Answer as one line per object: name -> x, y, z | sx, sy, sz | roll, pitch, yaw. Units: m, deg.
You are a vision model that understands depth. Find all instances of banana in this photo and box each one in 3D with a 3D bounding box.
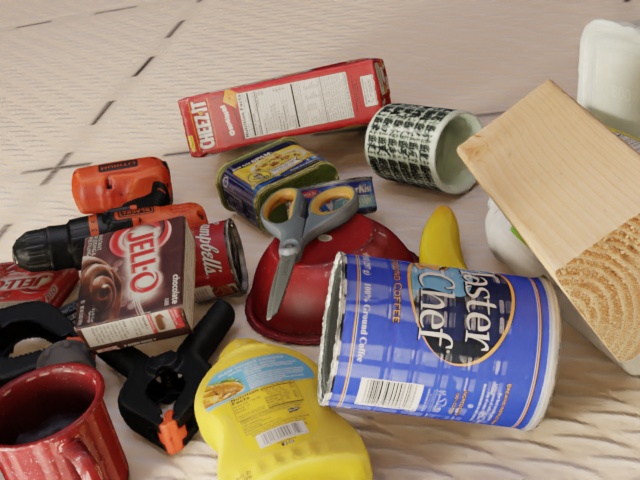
banana -> 0.117, 0.026, 0.863 | 0.069, 0.037, 0.198 | -34, 26, -4

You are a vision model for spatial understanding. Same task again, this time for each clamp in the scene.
clamp -> -0.111, 0.102, 0.842 | 0.120, 0.039, 0.172 | -24, 32, -8
clamp -> -0.290, 0.084, 0.939 | 0.210, 0.036, 0.164 | -4, 45, 16

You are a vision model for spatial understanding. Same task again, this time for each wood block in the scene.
wood block -> 0.180, -0.021, 0.732 | 0.091, 0.090, 0.206 | -38, 26, 8

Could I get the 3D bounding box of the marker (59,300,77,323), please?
marker -> -0.205, 0.055, 0.990 | 0.121, 0.020, 0.020 | -28, 31, -25

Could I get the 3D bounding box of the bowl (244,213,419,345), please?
bowl -> 0.007, 0.021, 0.914 | 0.162, 0.055, 0.162 | -11, 28, 6

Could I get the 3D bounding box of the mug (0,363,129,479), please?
mug -> -0.176, 0.149, 0.738 | 0.093, 0.081, 0.117 | -31, 32, -29

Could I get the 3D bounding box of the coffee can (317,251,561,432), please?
coffee can -> 0.075, 0.067, 0.703 | 0.140, 0.103, 0.103 | 7, 28, -4

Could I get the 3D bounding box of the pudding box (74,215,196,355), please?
pudding box -> -0.149, 0.035, 0.878 | 0.090, 0.039, 0.113 | -14, 44, 6

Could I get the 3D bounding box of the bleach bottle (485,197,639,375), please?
bleach bottle -> 0.205, 0.008, 0.833 | 0.102, 0.068, 0.251 | -29, 28, -5

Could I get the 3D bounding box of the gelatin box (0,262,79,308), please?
gelatin box -> -0.286, 0.049, 1.028 | 0.089, 0.030, 0.073 | -4, 30, 19

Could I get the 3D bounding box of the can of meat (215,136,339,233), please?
can of meat -> -0.041, -0.055, 1.074 | 0.102, 0.057, 0.084 | -26, 32, -21

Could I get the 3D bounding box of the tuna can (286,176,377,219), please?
tuna can -> 0.010, -0.036, 1.002 | 0.086, 0.034, 0.086 | -10, -1, 0

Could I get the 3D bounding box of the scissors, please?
scissors -> -0.006, 0.001, 0.878 | 0.096, 0.016, 0.202 | -15, 29, 0

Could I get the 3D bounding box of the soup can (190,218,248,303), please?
soup can -> -0.122, 0.024, 0.956 | 0.102, 0.068, 0.068 | -12, 28, 6

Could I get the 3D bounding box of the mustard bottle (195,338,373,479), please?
mustard bottle -> -0.037, 0.122, 0.747 | 0.096, 0.058, 0.192 | -18, 28, -9

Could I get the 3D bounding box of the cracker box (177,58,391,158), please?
cracker box -> -0.032, -0.148, 1.185 | 0.214, 0.072, 0.164 | -11, 9, 9

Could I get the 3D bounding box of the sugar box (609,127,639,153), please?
sugar box -> 0.247, -0.036, 0.865 | 0.048, 0.093, 0.176 | -24, 30, -19

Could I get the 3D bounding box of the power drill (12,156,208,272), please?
power drill -> -0.210, -0.024, 1.067 | 0.184, 0.057, 0.188 | -8, 24, -10
